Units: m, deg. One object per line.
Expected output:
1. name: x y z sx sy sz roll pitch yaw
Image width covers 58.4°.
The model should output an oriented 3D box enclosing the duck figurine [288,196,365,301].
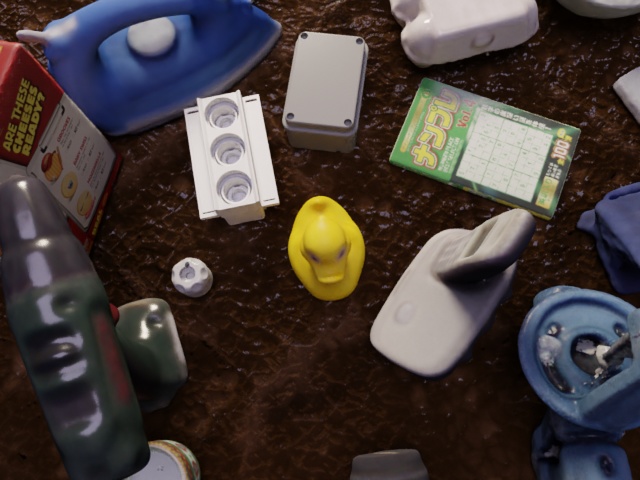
1. duck figurine: 0.005 0.002 0.553 0.077 0.086 0.104 -9 74 0

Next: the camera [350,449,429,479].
1. camera: 0.081 0.248 0.475 0.143 0.101 0.137 -7 75 1

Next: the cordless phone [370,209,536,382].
1. cordless phone: 0.113 0.045 0.486 0.094 0.185 0.148 31 78 10

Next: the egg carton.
1. egg carton: 0.156 -0.247 0.623 0.150 0.069 0.107 -15 75 -2

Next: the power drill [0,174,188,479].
1. power drill: -0.182 0.080 0.477 0.075 0.208 0.229 -21 75 -3

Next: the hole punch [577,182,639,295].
1. hole punch: 0.320 -0.010 0.540 0.108 0.091 0.101 -17 75 -2

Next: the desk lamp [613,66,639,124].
1. desk lamp: 0.397 -0.132 0.507 0.118 0.213 0.203 -30 75 -5

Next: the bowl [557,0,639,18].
1. bowl: 0.310 -0.306 0.630 0.167 0.075 0.167 -1 75 2

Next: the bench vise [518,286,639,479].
1. bench vise: 0.233 0.124 0.441 0.121 0.220 0.207 -16 75 -2

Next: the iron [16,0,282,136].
1. iron: -0.166 -0.212 0.590 0.258 0.141 0.118 -24 75 -4
